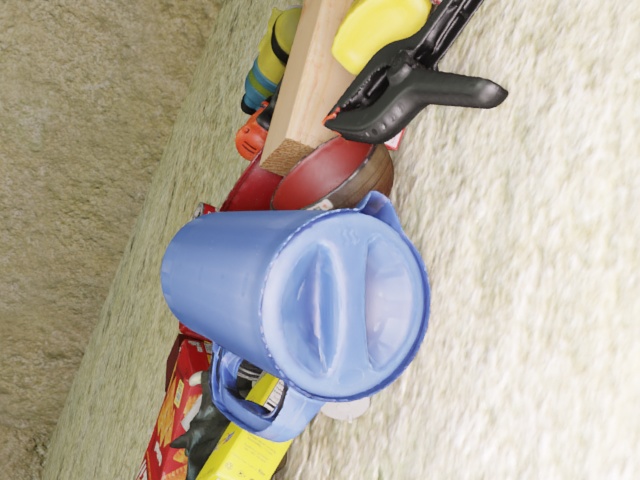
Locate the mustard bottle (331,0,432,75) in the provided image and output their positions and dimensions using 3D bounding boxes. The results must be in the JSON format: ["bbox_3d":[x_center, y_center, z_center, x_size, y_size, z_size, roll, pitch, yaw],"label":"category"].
[{"bbox_3d":[0.066,-0.223,0.989,0.096,0.058,0.191,-41,16,27],"label":"mustard bottle"}]

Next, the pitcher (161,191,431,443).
[{"bbox_3d":[-0.039,0.047,0.818,0.243,0.149,0.145,8,120,62],"label":"pitcher"}]

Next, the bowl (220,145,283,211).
[{"bbox_3d":[-0.042,-0.073,1.183,0.162,0.055,0.162,-51,-2,-3],"label":"bowl"}]

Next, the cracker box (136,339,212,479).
[{"bbox_3d":[-0.159,0.241,1.254,0.164,0.072,0.214,-132,61,-74],"label":"cracker box"}]

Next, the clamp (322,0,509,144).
[{"bbox_3d":[0.079,-0.142,0.850,0.210,0.036,0.164,-23,44,50],"label":"clamp"}]

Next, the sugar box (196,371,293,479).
[{"bbox_3d":[-0.039,0.140,0.888,0.176,0.048,0.093,-60,7,-31],"label":"sugar box"}]

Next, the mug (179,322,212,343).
[{"bbox_3d":[-0.116,0.083,1.272,0.117,0.081,0.093,157,131,-71],"label":"mug"}]

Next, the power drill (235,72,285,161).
[{"bbox_3d":[-0.016,-0.191,1.250,0.188,0.057,0.184,-56,0,36],"label":"power drill"}]

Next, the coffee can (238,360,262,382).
[{"bbox_3d":[-0.057,0.062,1.036,0.140,0.102,0.103,-115,45,-70],"label":"coffee can"}]

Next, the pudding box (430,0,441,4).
[{"bbox_3d":[0.123,-0.260,0.905,0.113,0.039,0.090,-88,22,-48],"label":"pudding box"}]

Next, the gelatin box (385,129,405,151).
[{"bbox_3d":[0.062,-0.128,0.980,0.073,0.030,0.089,-153,83,-75],"label":"gelatin box"}]

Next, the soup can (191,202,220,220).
[{"bbox_3d":[-0.109,0.001,1.307,0.068,0.102,0.068,-161,90,-76],"label":"soup can"}]

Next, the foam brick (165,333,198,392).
[{"bbox_3d":[-0.177,0.172,1.444,0.078,0.053,0.051,-100,32,-64],"label":"foam brick"}]

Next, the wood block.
[{"bbox_3d":[0.016,-0.163,1.079,0.091,0.090,0.206,141,145,-65],"label":"wood block"}]
